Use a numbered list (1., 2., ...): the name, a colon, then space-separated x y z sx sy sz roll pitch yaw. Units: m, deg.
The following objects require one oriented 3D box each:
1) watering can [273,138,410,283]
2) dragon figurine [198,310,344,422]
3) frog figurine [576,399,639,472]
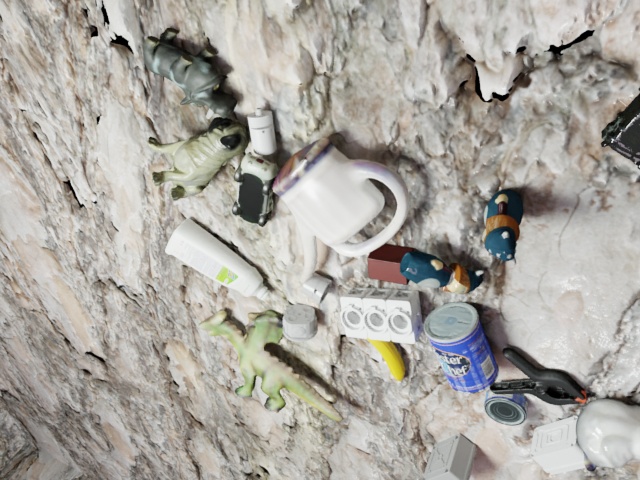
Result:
1. watering can: 0.003 -0.047 0.936 0.342 0.223 0.106 -37 11 42
2. dragon figurine: -0.117 0.287 1.274 0.411 0.237 0.124 16 32 17
3. frog figurine: 0.540 0.343 0.901 0.138 0.123 0.157 -18 -9 -27
